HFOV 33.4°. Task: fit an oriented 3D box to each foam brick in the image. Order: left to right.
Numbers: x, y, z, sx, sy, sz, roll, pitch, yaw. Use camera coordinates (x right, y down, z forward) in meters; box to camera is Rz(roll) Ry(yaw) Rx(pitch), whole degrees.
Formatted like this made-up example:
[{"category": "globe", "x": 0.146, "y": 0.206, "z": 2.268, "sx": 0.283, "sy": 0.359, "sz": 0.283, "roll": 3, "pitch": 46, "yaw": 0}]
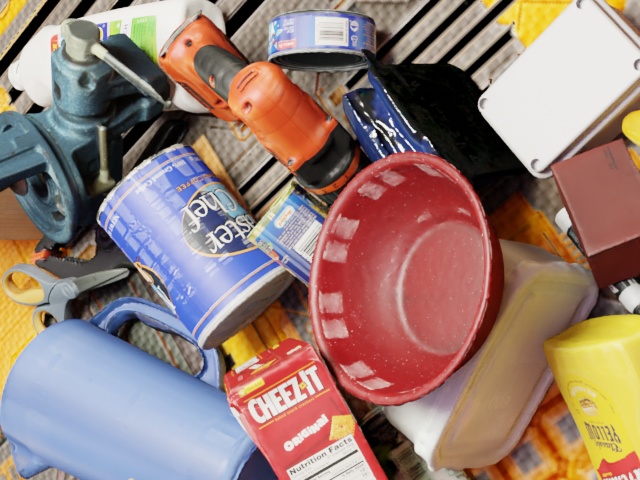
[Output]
[{"category": "foam brick", "x": 0.193, "y": -0.017, "z": 0.707, "sx": 0.053, "sy": 0.051, "sz": 0.078, "roll": -21, "pitch": 54, "yaw": 12}]

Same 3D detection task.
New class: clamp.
[{"category": "clamp", "x": -0.184, "y": 0.001, "z": 0.995, "sx": 0.210, "sy": 0.036, "sz": 0.164, "roll": -24, "pitch": 76, "yaw": 28}]

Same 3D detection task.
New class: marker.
[{"category": "marker", "x": 0.200, "y": 0.023, "z": 0.725, "sx": 0.020, "sy": 0.020, "sz": 0.121, "roll": -51, "pitch": 48, "yaw": 24}]

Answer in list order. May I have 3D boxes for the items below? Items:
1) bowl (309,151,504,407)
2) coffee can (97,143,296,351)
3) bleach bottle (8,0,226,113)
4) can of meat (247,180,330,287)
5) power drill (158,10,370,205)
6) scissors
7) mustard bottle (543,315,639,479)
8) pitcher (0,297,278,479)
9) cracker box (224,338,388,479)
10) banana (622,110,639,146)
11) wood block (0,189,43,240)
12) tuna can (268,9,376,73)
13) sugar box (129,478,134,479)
[{"category": "bowl", "x": 0.064, "y": 0.027, "z": 0.688, "sx": 0.162, "sy": 0.055, "sz": 0.162, "roll": -16, "pitch": 69, "yaw": 47}, {"category": "coffee can", "x": -0.101, "y": 0.006, "z": 0.883, "sx": 0.140, "sy": 0.102, "sz": 0.103, "roll": 49, "pitch": 116, "yaw": 10}, {"category": "bleach bottle", "x": -0.199, "y": -0.158, "z": 0.991, "sx": 0.251, "sy": 0.067, "sz": 0.102, "roll": -2, "pitch": 90, "yaw": 37}, {"category": "can of meat", "x": -0.005, "y": 0.001, "z": 0.816, "sx": 0.084, "sy": 0.102, "sz": 0.057, "roll": 39, "pitch": 95, "yaw": -3}, {"category": "power drill", "x": -0.036, "y": -0.097, "z": 0.840, "sx": 0.057, "sy": 0.184, "sz": 0.188, "roll": -48, "pitch": 44, "yaw": -3}, {"category": "scissors", "x": -0.231, "y": 0.062, "z": 1.010, "sx": 0.202, "sy": 0.016, "sz": 0.096, "roll": 4, "pitch": 122, "yaw": 40}, {"category": "mustard bottle", "x": 0.214, "y": 0.145, "z": 0.693, "sx": 0.191, "sy": 0.058, "sz": 0.096, "roll": 67, "pitch": 158, "yaw": -3}, {"category": "pitcher", "x": -0.142, "y": 0.156, "z": 0.924, "sx": 0.243, "sy": 0.144, "sz": 0.149, "roll": 18, "pitch": 113, "yaw": 29}, {"category": "cracker box", "x": 0.009, "y": 0.179, "z": 0.760, "sx": 0.072, "sy": 0.164, "sz": 0.214, "roll": -29, "pitch": 90, "yaw": -8}, {"category": "banana", "x": 0.259, "y": -0.023, "z": 0.650, "sx": 0.070, "sy": 0.037, "sz": 0.198, "roll": -43, "pitch": 56, "yaw": 27}, {"category": "wood block", "x": -0.325, "y": -0.059, "z": 0.990, "sx": 0.091, "sy": 0.205, "sz": 0.090, "roll": -41, "pitch": 69, "yaw": 27}, {"category": "tuna can", "x": 0.002, "y": -0.155, "z": 0.838, "sx": 0.086, "sy": 0.086, "sz": 0.034, "roll": 0, "pitch": 88, "yaw": 34}, {"category": "sugar box", "x": -0.161, "y": 0.256, "z": 0.881, "sx": 0.093, "sy": 0.048, "sz": 0.177, "roll": 40, "pitch": 144, "yaw": -10}]
